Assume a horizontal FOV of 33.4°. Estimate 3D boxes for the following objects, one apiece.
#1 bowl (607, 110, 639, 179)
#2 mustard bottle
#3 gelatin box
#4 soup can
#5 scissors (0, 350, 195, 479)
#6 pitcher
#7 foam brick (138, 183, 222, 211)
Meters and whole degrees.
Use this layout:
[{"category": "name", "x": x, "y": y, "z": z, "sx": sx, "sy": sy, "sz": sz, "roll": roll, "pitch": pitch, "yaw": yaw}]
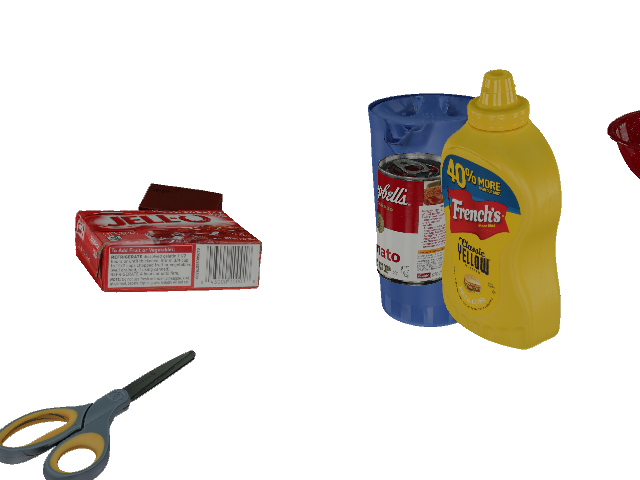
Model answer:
[{"category": "bowl", "x": 0.344, "y": -0.078, "z": 0.972, "sx": 0.162, "sy": 0.055, "sz": 0.162, "roll": -5, "pitch": 22, "yaw": 2}, {"category": "mustard bottle", "x": 0.124, "y": -0.025, "z": 0.742, "sx": 0.058, "sy": 0.192, "sz": 0.096, "roll": -20, "pitch": 31, "yaw": -27}, {"category": "gelatin box", "x": -0.086, "y": 0.004, "z": 0.590, "sx": 0.089, "sy": 0.030, "sz": 0.073, "roll": 0, "pitch": 15, "yaw": -22}, {"category": "soup can", "x": 0.084, "y": -0.020, "z": 0.947, "sx": 0.068, "sy": 0.102, "sz": 0.068, "roll": 0, "pitch": 23, "yaw": 0}, {"category": "scissors", "x": -0.159, "y": 0.141, "z": 0.853, "sx": 0.201, "sy": 0.016, "sz": 0.096, "roll": -17, "pitch": 36, "yaw": -37}, {"category": "pitcher", "x": 0.126, "y": -0.038, "z": 1.172, "sx": 0.149, "sy": 0.243, "sz": 0.145, "roll": -6, "pitch": 21, "yaw": -11}, {"category": "foam brick", "x": -0.141, "y": -0.019, "z": 1.078, "sx": 0.078, "sy": 0.051, "sz": 0.053, "roll": 9, "pitch": 31, "yaw": 3}]
